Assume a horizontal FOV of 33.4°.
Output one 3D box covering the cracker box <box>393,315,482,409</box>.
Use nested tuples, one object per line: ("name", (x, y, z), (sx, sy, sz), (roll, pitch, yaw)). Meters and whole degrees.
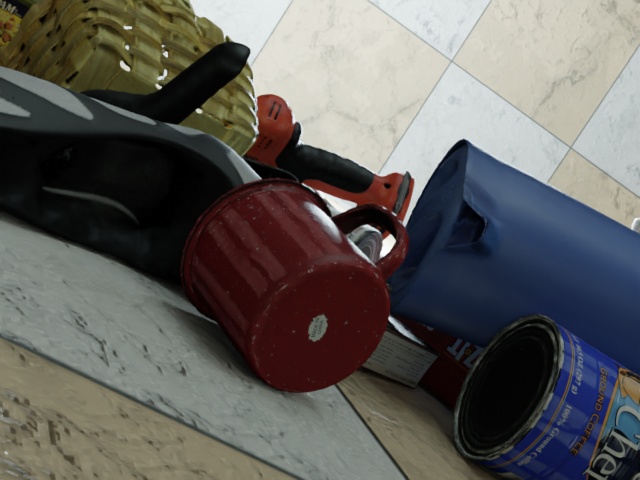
("cracker box", (0.140, 0.101, 0.905), (0.164, 0.072, 0.213), (38, 7, 33))

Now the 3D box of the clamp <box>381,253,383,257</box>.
("clamp", (0.017, 0.001, 1.308), (0.164, 0.036, 0.210), (32, 6, -7))

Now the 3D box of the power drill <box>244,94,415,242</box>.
("power drill", (-0.016, -0.054, 1.047), (0.187, 0.057, 0.185), (24, -28, -12))

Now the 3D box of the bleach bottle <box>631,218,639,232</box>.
("bleach bottle", (0.271, 0.068, 1.009), (0.103, 0.251, 0.068), (35, 6, 26))

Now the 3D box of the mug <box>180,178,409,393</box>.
("mug", (-0.006, 0.020, 0.561), (0.082, 0.117, 0.093), (47, -19, 50))

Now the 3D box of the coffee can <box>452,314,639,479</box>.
("coffee can", (0.172, 0.125, 0.686), (0.140, 0.103, 0.103), (31, 5, -16))

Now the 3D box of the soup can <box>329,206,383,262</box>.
("soup can", (-0.006, 0.001, 0.902), (0.102, 0.068, 0.068), (27, 2, 24))

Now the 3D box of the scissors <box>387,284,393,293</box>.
("scissors", (-0.052, 0.006, 0.694), (0.202, 0.016, 0.096), (20, 11, 8))

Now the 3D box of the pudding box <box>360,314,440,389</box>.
("pudding box", (0.024, 0.059, 0.764), (0.090, 0.039, 0.113), (36, 6, 36))

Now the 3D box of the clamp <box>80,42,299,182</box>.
("clamp", (-0.097, -0.055, 0.664), (0.039, 0.172, 0.120), (-72, 144, -46))

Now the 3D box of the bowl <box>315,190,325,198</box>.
("bowl", (-0.045, -0.065, 1.223), (0.162, 0.055, 0.162), (48, 4, -5))

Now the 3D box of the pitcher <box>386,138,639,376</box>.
("pitcher", (0.174, 0.036, 0.768), (0.242, 0.145, 0.149), (25, 39, -7))

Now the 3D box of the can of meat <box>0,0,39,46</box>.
("can of meat", (-0.278, -0.179, 0.914), (0.102, 0.084, 0.057), (32, 5, -10))
